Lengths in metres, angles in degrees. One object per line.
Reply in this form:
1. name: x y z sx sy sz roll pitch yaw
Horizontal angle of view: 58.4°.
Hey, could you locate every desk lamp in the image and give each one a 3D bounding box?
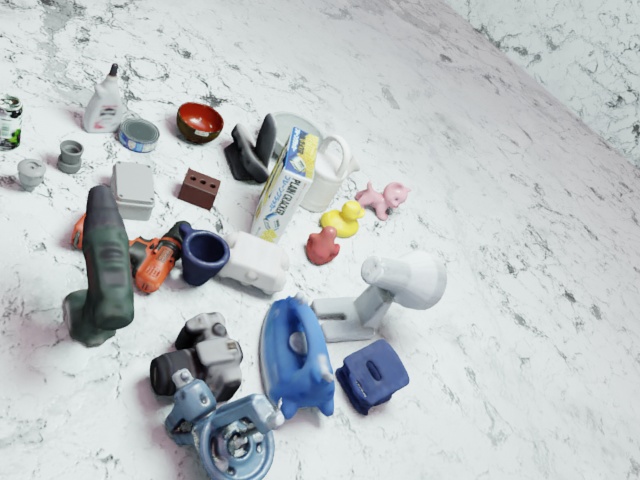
1. desk lamp: 0.122 0.108 1.146 0.204 0.213 0.117 0 50 -32

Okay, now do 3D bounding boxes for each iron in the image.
1. iron: -0.035 0.182 1.030 0.119 0.141 0.258 5 48 -28

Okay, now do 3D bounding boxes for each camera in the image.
1. camera: -0.207 0.193 0.942 0.137 0.100 0.143 -4 53 -35

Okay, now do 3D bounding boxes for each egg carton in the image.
1. egg carton: -0.135 0.047 1.153 0.150 0.069 0.107 21 42 -13

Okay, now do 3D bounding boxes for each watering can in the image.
1. watering can: 0.019 -0.169 1.366 0.101 0.194 0.173 41 41 10

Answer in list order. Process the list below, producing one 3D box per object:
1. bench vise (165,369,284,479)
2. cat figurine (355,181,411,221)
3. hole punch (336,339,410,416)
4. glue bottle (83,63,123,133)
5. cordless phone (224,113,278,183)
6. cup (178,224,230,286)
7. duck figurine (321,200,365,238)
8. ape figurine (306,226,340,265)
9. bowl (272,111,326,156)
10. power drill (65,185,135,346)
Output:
1. bench vise: -0.142 0.266 0.821 0.207 0.219 0.122 34 41 2
2. cat figurine: 0.167 -0.116 1.466 0.128 0.117 0.067 17 43 -17
3. hole punch: 0.100 0.257 1.080 0.101 0.091 0.108 -11 56 -39
4. glue bottle: -0.451 -0.303 1.217 0.078 0.173 0.037 -18 61 -42
5. cordless phone: -0.145 -0.238 1.337 0.094 0.185 0.147 -6 53 -36
6. cup: -0.235 0.034 1.084 0.117 0.095 0.092 44 42 13
7. duck figurine: 0.060 -0.059 1.367 0.105 0.086 0.077 6 47 -28
8. ape figurine: 0.012 0.005 1.270 0.078 0.092 0.076 36 41 4
9. bowl: -0.071 -0.254 1.484 0.168 0.074 0.167 18 43 -17
10. power drill: -0.347 0.059 0.902 0.076 0.208 0.229 -2 51 -33
